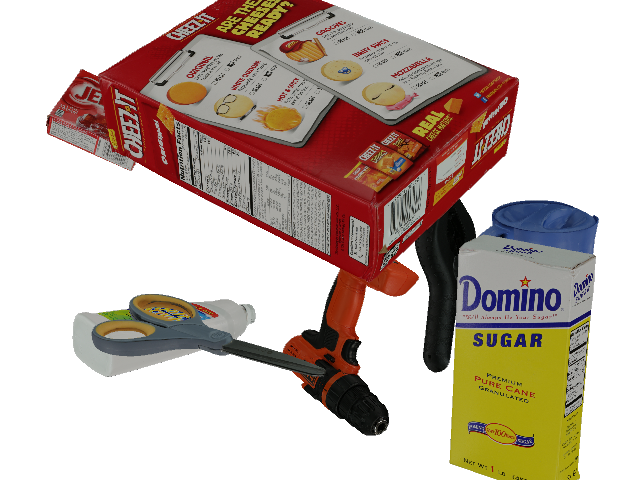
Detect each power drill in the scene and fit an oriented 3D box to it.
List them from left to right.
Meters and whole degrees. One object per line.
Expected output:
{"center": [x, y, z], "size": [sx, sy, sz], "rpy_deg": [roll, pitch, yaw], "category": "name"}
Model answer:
{"center": [0.041, 0.107, 1.220], "size": [0.057, 0.188, 0.185], "rpy_deg": [13, 16, -42], "category": "power drill"}

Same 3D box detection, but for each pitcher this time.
{"center": [0.277, 0.077, 1.392], "size": [0.149, 0.243, 0.144], "rpy_deg": [5, 20, 16], "category": "pitcher"}

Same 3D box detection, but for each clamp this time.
{"center": [0.117, 0.035, 0.983], "size": [0.039, 0.171, 0.120], "rpy_deg": [-11, 12, 34], "category": "clamp"}

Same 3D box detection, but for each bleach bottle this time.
{"center": [-0.200, 0.118, 1.443], "size": [0.250, 0.068, 0.103], "rpy_deg": [-10, 25, -41], "category": "bleach bottle"}

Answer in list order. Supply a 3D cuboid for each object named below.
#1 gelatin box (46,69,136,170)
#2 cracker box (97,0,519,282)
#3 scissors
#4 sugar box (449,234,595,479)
{"center": [-0.202, -0.115, 1.003], "size": [0.089, 0.073, 0.030], "rpy_deg": [24, -42, -3], "category": "gelatin box"}
{"center": [-0.007, -0.079, 0.688], "size": [0.214, 0.072, 0.164], "rpy_deg": [27, 48, 26], "category": "cracker box"}
{"center": [-0.096, 0.080, 0.798], "size": [0.096, 0.016, 0.202], "rpy_deg": [-20, 27, -35], "category": "scissors"}
{"center": [0.145, 0.090, 0.781], "size": [0.093, 0.176, 0.048], "rpy_deg": [11, 21, 36], "category": "sugar box"}
